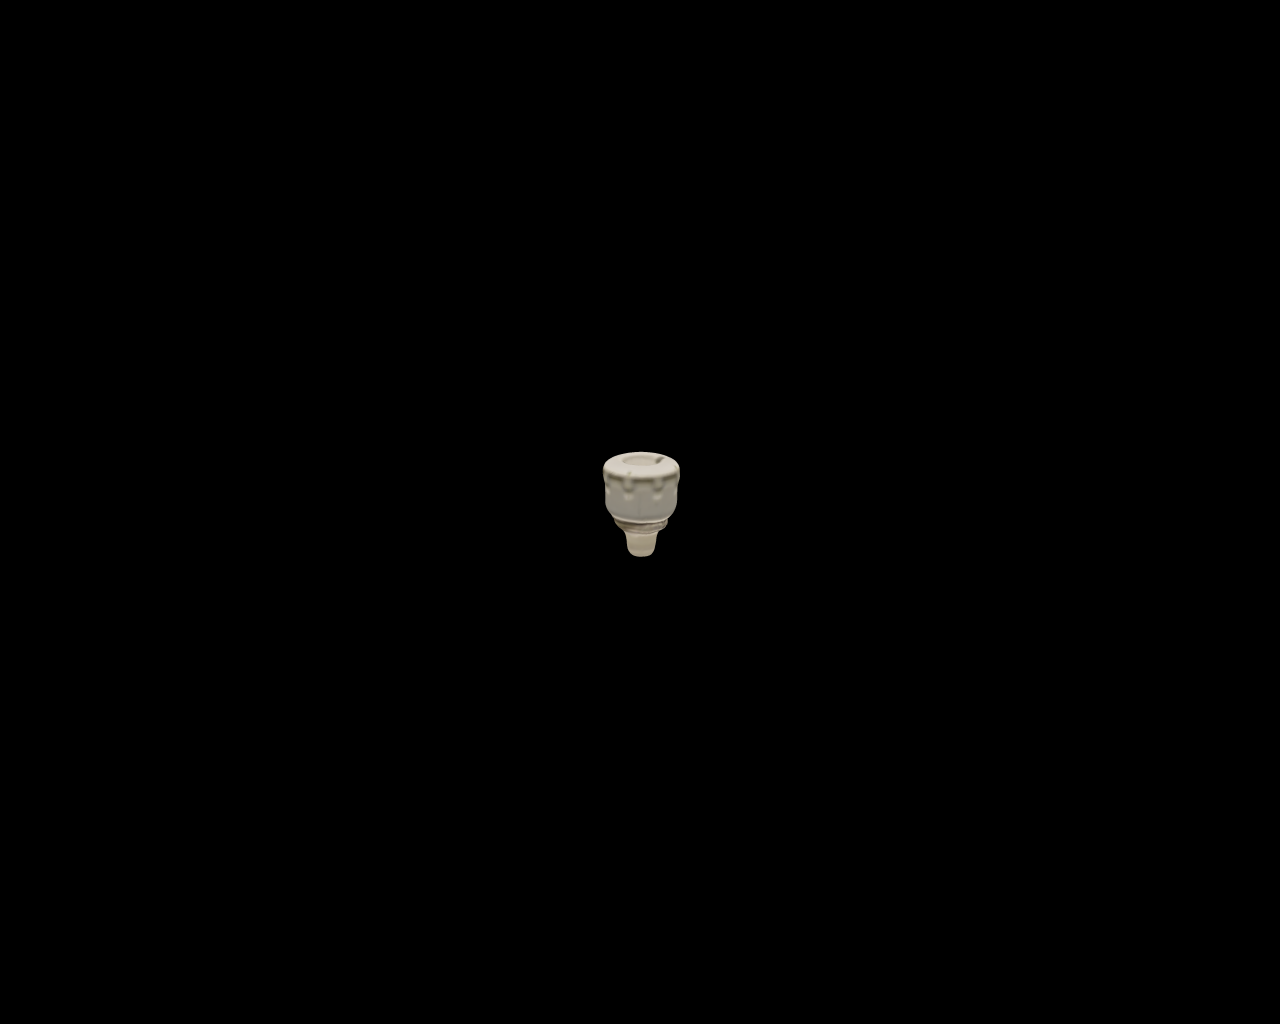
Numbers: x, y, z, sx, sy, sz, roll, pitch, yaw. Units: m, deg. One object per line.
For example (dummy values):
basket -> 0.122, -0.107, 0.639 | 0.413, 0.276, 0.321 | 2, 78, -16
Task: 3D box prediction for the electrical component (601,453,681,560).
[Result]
electrical component -> 0.001, -0.003, 0.650 | 0.048, 0.062, 0.048 | 0, 18, 0
